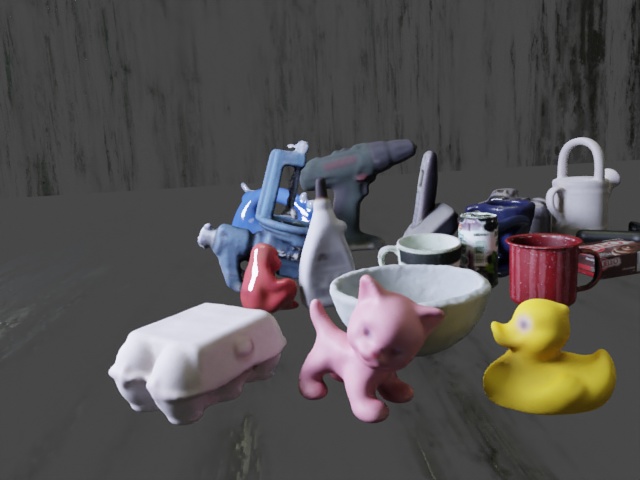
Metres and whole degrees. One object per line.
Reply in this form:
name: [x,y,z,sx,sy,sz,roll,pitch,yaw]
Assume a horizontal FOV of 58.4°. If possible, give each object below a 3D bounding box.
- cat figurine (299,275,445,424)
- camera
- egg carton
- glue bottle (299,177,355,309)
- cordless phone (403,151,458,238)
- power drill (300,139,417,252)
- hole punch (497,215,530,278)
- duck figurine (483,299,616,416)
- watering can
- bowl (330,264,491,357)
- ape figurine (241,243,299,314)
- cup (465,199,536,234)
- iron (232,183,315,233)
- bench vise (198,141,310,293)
cat figurine: [0.039,0.083,0.485,0.127,0.118,0.067,7,15,41]
camera: [0.395,-0.056,1.152,0.142,0.101,0.137,4,13,33]
egg carton: [-0.106,0.107,0.526,0.107,0.069,0.151,4,13,33]
glue bottle: [0.007,0.003,0.765,0.078,0.173,0.037,-7,12,-19]
cordless phone: [0.202,-0.069,1.053,0.094,0.185,0.147,-4,11,-4]
power drill: [0.077,-0.087,1.120,0.229,0.208,0.075,-3,11,1]
hole punch: [0.263,0.006,0.894,0.109,0.091,0.100,-13,15,-42]
duck figurine: [0.190,0.092,0.477,0.104,0.086,0.077,-1,11,12]
watering can: [0.499,-0.098,1.093,0.100,0.194,0.173,6,14,41]
bowl: [0.095,0.078,0.606,0.167,0.075,0.167,-3,11,1]
ape figurine: [-0.071,0.049,0.762,0.076,0.092,0.077,-9,12,-27]
cup: [0.314,-0.020,1.001,0.117,0.095,0.092,1,12,23]
iron: [-0.064,-0.035,1.068,0.257,0.141,0.119,6,14,40]
bench vise: [-0.073,-0.034,0.859,0.208,0.220,0.121,-9,12,-28]
